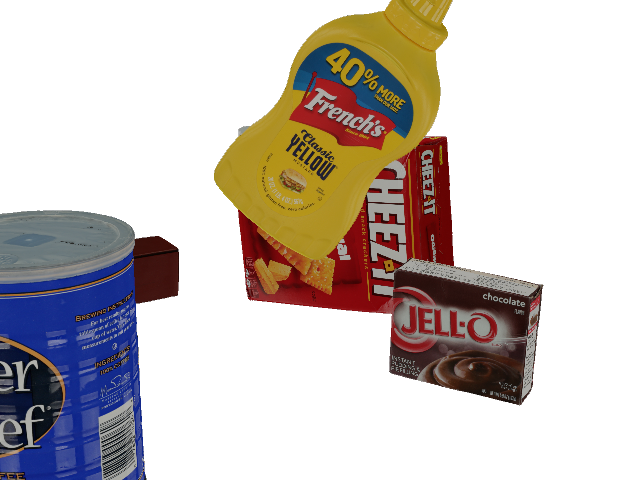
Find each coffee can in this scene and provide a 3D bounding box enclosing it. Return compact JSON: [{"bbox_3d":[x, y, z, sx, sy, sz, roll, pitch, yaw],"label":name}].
[{"bbox_3d":[-0.143,0.065,0.542,0.103,0.140,0.103,0,17,0],"label":"coffee can"}]

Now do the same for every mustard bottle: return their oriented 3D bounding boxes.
[{"bbox_3d":[0.020,-0.084,0.680,0.096,0.192,0.058,39,24,1],"label":"mustard bottle"}]

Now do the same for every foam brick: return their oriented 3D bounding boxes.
[{"bbox_3d":[-0.188,0.031,1.083,0.078,0.051,0.053,-10,21,-27],"label":"foam brick"}]

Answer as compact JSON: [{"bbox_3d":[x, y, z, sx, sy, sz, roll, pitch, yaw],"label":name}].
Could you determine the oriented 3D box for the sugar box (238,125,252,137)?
[{"bbox_3d":[-0.073,-0.047,1.325,0.048,0.176,0.093,-9,25,-11],"label":"sugar box"}]

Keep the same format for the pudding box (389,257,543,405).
[{"bbox_3d":[0.111,0.068,0.827,0.114,0.090,0.039,10,22,24],"label":"pudding box"}]

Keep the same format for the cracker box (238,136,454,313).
[{"bbox_3d":[0.019,-0.017,1.044,0.214,0.164,0.071,3,14,35],"label":"cracker box"}]
